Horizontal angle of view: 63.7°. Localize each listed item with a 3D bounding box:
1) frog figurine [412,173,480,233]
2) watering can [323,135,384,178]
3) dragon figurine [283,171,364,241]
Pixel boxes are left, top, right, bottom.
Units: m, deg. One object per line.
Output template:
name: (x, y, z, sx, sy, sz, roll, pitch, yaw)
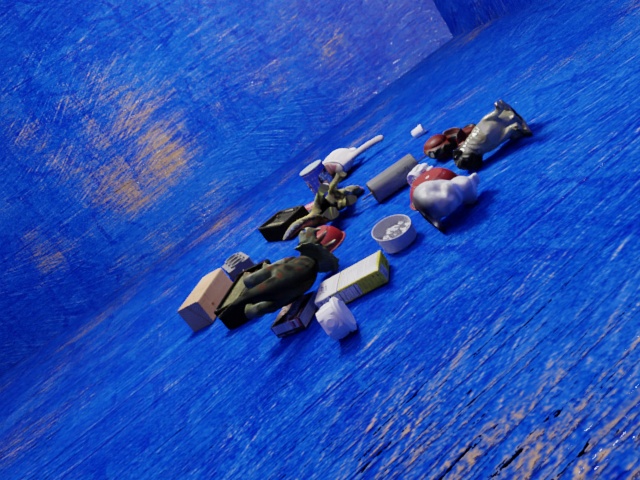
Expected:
frog figurine: (0.299, -0.110, 1.201, 0.159, 0.123, 0.137, -46, -4, 5)
watering can: (0.105, -0.341, 2.211, 0.344, 0.103, 0.229, -22, 22, 39)
dragon figurine: (0.005, -0.087, 1.736, 0.415, 0.123, 0.238, -37, -9, -25)
